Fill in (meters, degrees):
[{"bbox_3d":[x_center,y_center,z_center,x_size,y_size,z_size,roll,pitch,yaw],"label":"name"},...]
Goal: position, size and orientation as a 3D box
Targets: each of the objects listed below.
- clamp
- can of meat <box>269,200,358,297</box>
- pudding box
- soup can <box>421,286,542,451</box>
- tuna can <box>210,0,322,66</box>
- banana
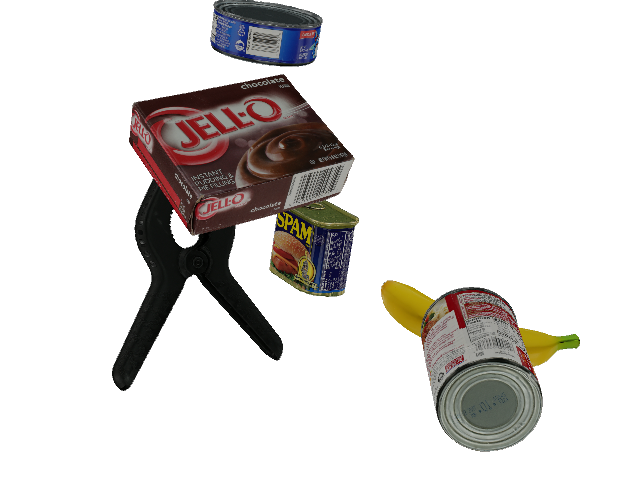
[{"bbox_3d":[-0.107,0.024,0.954,0.164,0.210,0.036,0,-2,-32],"label":"clamp"},{"bbox_3d":[-0.010,0.005,1.138,0.057,0.084,0.102,-4,21,-34],"label":"can of meat"},{"bbox_3d":[-0.050,-0.056,0.666,0.113,0.039,0.090,-15,53,-32],"label":"pudding box"},{"bbox_3d":[0.104,0.082,0.701,0.068,0.068,0.102,0,23,0],"label":"soup can"},{"bbox_3d":[-0.043,-0.163,0.835,0.086,0.034,0.086,8,22,-3],"label":"tuna can"},{"bbox_3d":[0.124,0.076,0.944,0.198,0.037,0.069,18,14,32],"label":"banana"}]
